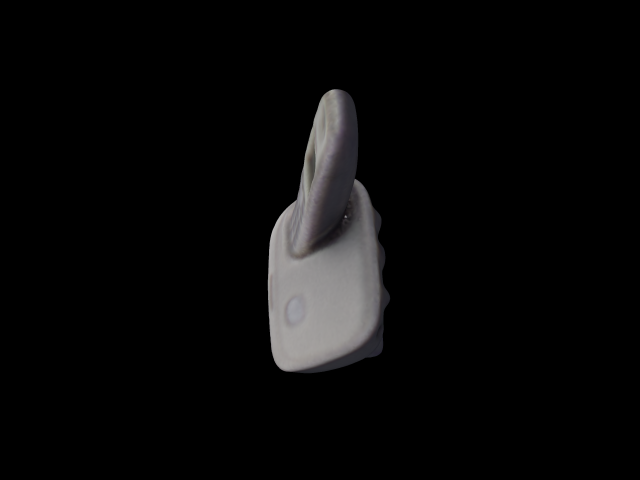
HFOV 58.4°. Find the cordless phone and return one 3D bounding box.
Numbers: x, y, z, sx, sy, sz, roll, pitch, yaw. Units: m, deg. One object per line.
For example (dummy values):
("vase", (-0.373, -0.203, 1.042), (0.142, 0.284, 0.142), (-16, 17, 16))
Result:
("cordless phone", (0.004, 0.001, 0.400), (0.094, 0.185, 0.147), (-5, 59, -3))
